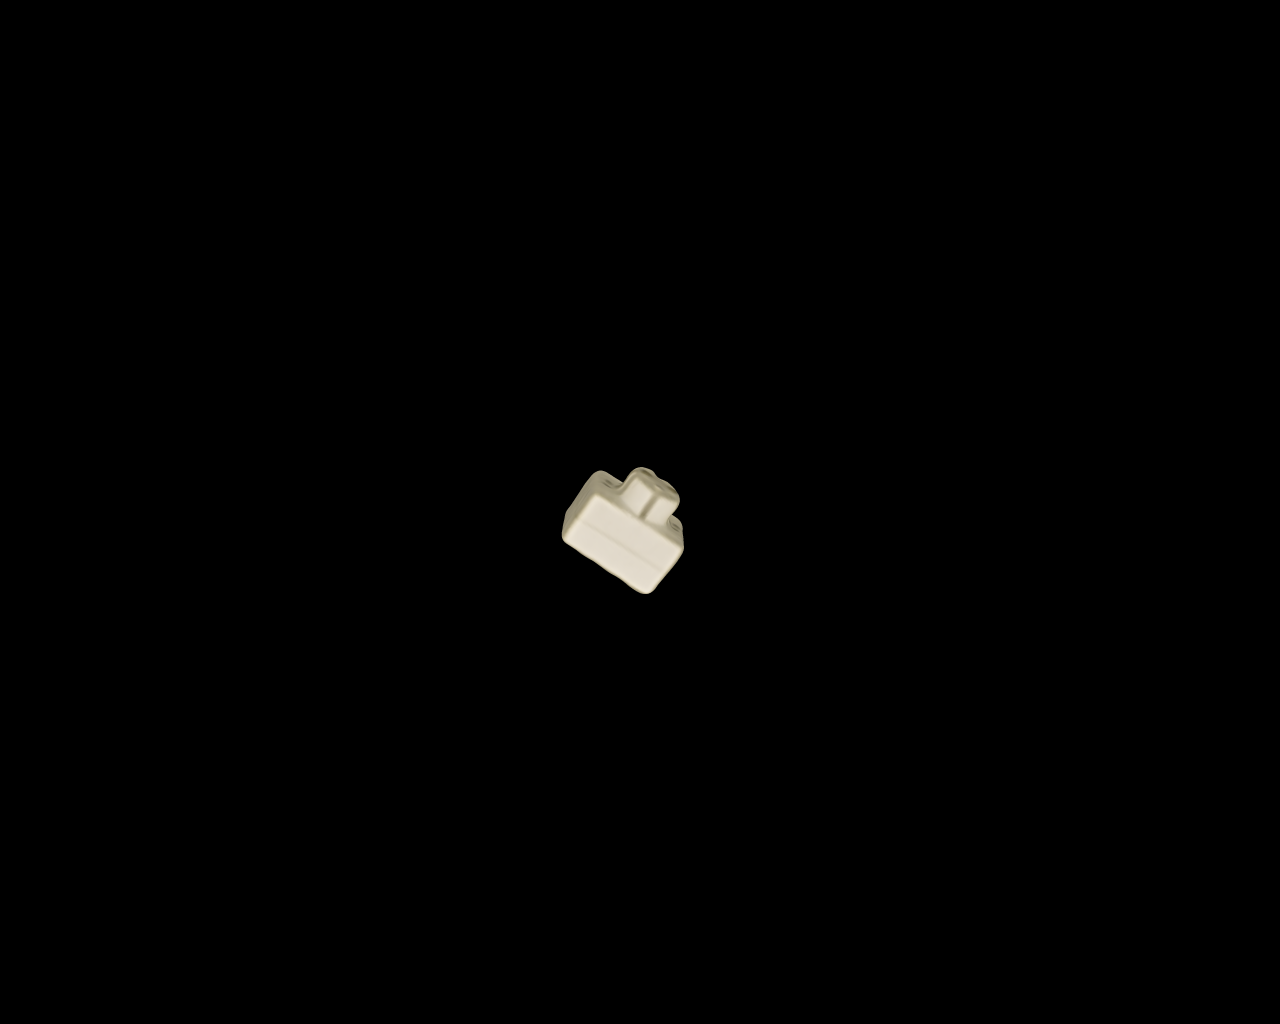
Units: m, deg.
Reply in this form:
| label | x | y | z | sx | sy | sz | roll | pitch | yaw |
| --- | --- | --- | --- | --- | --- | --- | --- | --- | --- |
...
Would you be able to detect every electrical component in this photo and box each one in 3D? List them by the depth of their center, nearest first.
| label | x | y | z | sx | sy | sz | roll | pitch | yaw |
| --- | --- | --- | --- | --- | --- | --- | --- | --- | --- |
| electrical component | 0.001 | -0.003 | 0.650 | 0.066 | 0.076 | 0.047 | 33 | 16 | -11 |
